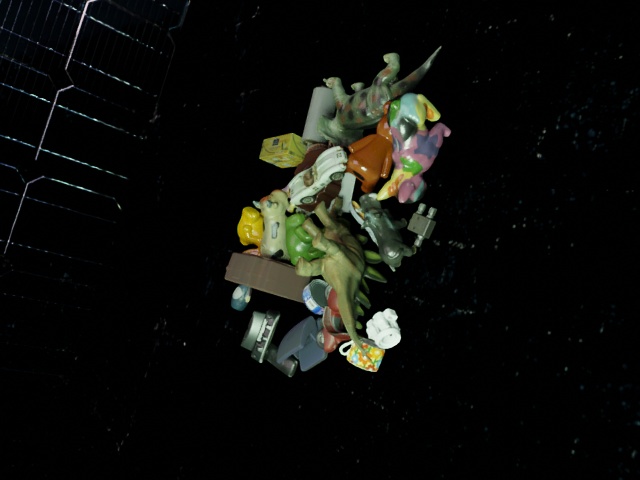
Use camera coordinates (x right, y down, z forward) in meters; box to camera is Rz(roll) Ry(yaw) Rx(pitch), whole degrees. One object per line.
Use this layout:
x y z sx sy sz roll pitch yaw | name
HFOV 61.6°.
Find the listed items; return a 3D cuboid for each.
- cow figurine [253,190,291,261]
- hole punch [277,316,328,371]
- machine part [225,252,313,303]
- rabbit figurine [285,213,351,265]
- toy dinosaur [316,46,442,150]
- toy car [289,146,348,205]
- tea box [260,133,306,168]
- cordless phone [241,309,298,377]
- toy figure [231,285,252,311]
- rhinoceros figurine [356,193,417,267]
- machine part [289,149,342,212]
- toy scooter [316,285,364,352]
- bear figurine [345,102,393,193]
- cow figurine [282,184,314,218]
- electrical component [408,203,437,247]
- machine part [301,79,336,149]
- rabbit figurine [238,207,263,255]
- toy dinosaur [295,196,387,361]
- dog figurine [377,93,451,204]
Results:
-0.124 -0.041 1.469 0.086 0.127 0.194 6 89 42 | cow figurine
-0.050 0.258 1.367 0.142 0.092 0.116 -44 40 37 | hole punch
-0.137 0.099 1.455 0.201 0.201 0.087 6 75 54 | machine part
-0.003 -0.004 1.395 0.170 0.121 0.159 -17 43 27 | rabbit figurine
0.134 -0.348 1.388 0.405 0.131 0.192 -13 76 45 | toy dinosaur
-0.006 -0.157 1.331 0.202 0.056 0.073 -36 50 39 | toy car
-0.102 -0.275 1.670 0.170 0.098 0.068 2 77 51 | tea box
-0.118 0.279 1.469 0.184 0.088 0.146 23 93 43 | cordless phone
-0.228 0.145 1.680 0.064 0.058 0.154 26 96 15 | toy figure
0.142 -0.023 1.223 0.073 0.112 0.190 -45 50 35 | rhinoceros figurine
-0.009 -0.159 1.431 0.179 0.056 0.179 -26 54 43 | machine part
0.058 0.184 1.268 0.135 0.075 0.183 12 87 54 | toy scooter
0.144 -0.229 1.321 0.196 0.120 0.132 -55 3 -10 | bear figurine
-0.049 -0.113 1.556 0.098 0.068 0.167 -46 43 22 | cow figurine
0.224 -0.033 1.194 0.063 0.021 0.094 30 100 54 | electrical component
0.001 -0.359 1.591 0.079 0.079 0.243 0 74 53 | machine part
-0.180 0.000 1.637 0.173 0.121 0.162 37 99 33 | rabbit figurine
0.053 0.057 1.208 0.105 0.198 0.472 -50 23 36 | toy dinosaur
0.189 -0.188 1.189 0.109 0.191 0.219 11 68 48 | dog figurine
